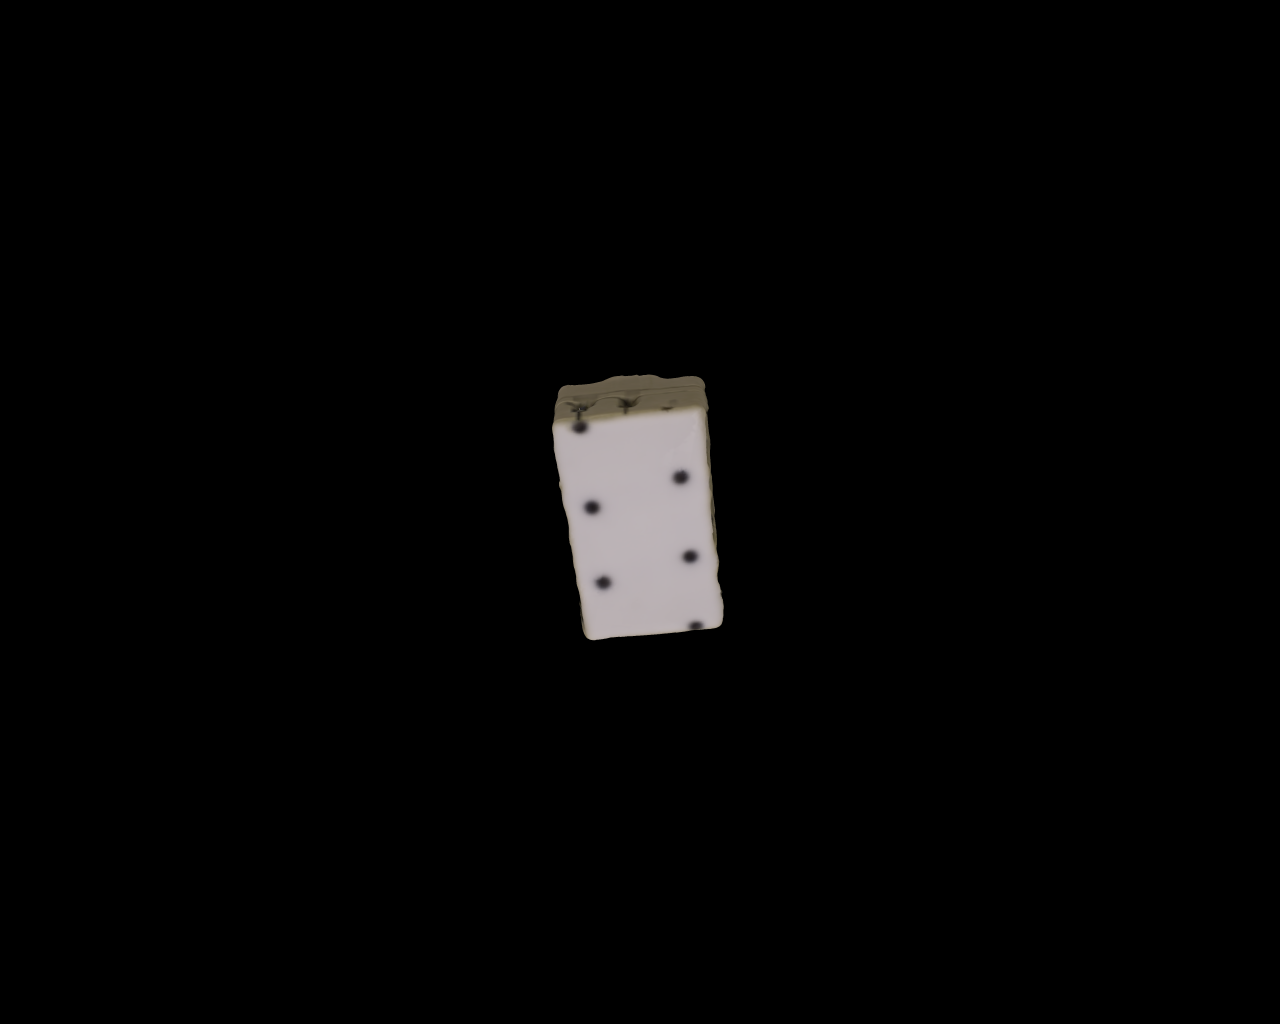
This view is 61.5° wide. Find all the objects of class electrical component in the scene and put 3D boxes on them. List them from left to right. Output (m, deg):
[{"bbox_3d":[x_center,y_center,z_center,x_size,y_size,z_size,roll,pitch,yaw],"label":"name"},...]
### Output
[{"bbox_3d":[0.001,-0.003,0.650,0.089,0.150,0.062,-4,28,2],"label":"electrical component"}]
